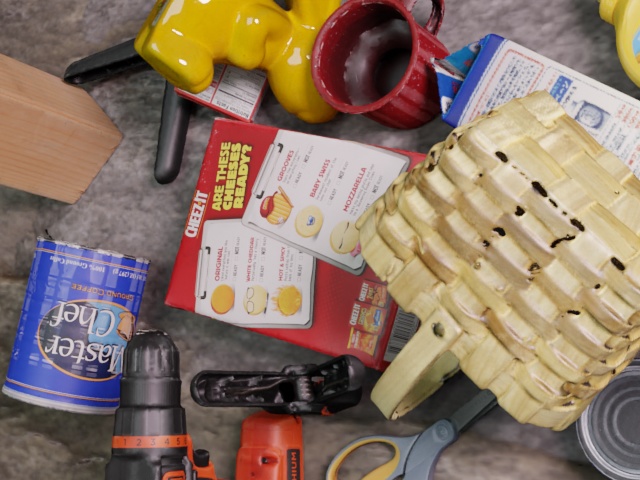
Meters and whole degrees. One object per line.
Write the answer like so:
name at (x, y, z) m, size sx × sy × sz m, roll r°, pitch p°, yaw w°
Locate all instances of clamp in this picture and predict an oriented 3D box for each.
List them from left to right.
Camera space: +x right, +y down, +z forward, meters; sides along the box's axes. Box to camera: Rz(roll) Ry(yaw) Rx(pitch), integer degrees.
clamp at (-0.140, -0.179, 0.984) m, size 0.165 × 0.036 × 0.210 m, roll 38°, pitch 100°, yaw 23°
clamp at (-0.005, 0.107, 0.774) m, size 0.120 × 0.171 × 0.039 m, roll -4°, pitch 80°, yaw 22°

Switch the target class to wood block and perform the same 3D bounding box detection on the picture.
wood block at (-0.292, -0.111, 0.969) m, size 0.091 × 0.205 × 0.090 m, roll -50°, pitch 60°, yaw 13°

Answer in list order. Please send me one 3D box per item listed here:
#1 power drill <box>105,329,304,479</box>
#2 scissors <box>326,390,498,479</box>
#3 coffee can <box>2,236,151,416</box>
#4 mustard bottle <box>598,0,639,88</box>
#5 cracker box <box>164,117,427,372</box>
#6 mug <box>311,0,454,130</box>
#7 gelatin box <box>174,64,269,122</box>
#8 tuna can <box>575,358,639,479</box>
power drill at (-0.084, 0.163, 0.797) m, size 0.057 × 0.187 × 0.184 m, roll -5°, pitch 80°, yaw 33°
scissors at (0.093, 0.163, 0.788) m, size 0.202 × 0.016 × 0.096 m, roll -27°, pitch 69°, yaw 25°
coffee can at (-0.215, 0.075, 0.946) m, size 0.103 × 0.102 × 0.140 m, roll 9°, pitch 86°, yaw 33°
mustard bottle at (0.259, -0.133, 0.716) m, size 0.192 × 0.058 × 0.096 m, roll 40°, pitch 102°, yaw 31°
cracker box at (-0.006, 0.001, 0.849) m, size 0.214 × 0.072 × 0.164 m, roll 13°, pitch 86°, yaw 34°
mug at (0.059, -0.144, 0.829) m, size 0.093 × 0.081 × 0.117 m, roll 34°, pitch 100°, yaw 32°
gelatin box at (-0.076, -0.154, 0.930) m, size 0.073 × 0.030 × 0.089 m, roll 24°, pitch 95°, yaw 2°
tuna can at (0.215, 0.122, 0.709) m, size 0.086 × 0.033 × 0.086 m, roll -7°, pitch 77°, yaw 31°
